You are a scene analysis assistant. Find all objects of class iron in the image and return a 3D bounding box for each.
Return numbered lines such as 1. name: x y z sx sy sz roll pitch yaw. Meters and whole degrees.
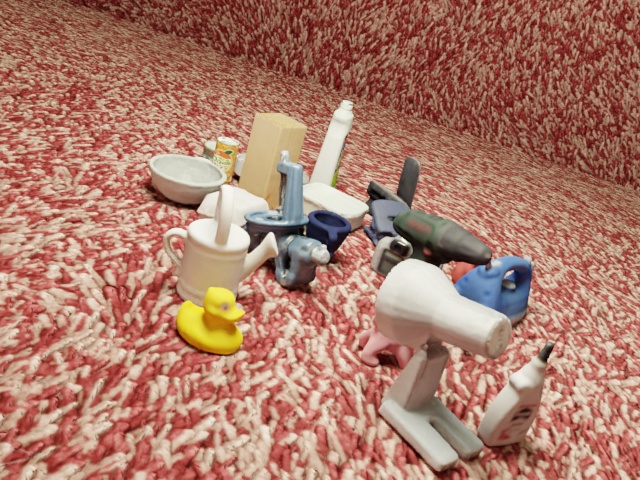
1. iron: 0.375 0.088 1.166 0.259 0.141 0.118 -6 33 -42

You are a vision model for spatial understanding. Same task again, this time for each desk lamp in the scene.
1. desk lamp: 0.159 0.157 0.782 0.118 0.213 0.202 -5 32 -40

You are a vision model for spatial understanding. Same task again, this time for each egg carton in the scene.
1. egg carton: -0.178 -0.058 1.189 0.107 0.069 0.151 26 25 19

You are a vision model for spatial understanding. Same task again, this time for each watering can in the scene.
1. watering can: -0.156 0.005 0.918 0.173 0.194 0.100 0 29 -34

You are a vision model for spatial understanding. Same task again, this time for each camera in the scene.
1. camera: 0.202 0.034 1.213 0.142 0.101 0.137 29 27 25

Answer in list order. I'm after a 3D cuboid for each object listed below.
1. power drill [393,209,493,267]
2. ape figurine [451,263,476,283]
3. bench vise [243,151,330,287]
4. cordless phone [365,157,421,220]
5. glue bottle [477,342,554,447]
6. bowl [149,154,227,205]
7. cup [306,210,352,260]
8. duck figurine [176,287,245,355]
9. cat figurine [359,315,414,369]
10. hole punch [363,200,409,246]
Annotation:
1. power drill: 0.199 0.052 1.041 0.076 0.208 0.228 1 29 -32
2. ape figurine: 0.335 0.062 1.256 0.076 0.092 0.078 23 25 12
3. bench vise: -0.046 -0.040 1.056 0.207 0.220 0.122 27 26 20
4. cordless phone: 0.195 -0.138 1.473 0.094 0.185 0.147 -3 31 -39
5. glue bottle: 0.283 0.212 0.798 0.078 0.173 0.037 2 28 -32
6. bowl: -0.291 -0.123 1.246 0.167 0.075 0.167 15 24 -6
7. cup: 0.011 0.004 1.154 0.092 0.095 0.117 11 25 -13
8. duck figurine: -0.155 0.107 0.832 0.104 0.086 0.078 23 25 12
9. cat figurine: 0.137 0.144 0.913 0.128 0.118 0.067 11 25 -14
10. hole punch: 0.171 -0.035 1.353 0.109 0.091 0.101 7 26 -23
